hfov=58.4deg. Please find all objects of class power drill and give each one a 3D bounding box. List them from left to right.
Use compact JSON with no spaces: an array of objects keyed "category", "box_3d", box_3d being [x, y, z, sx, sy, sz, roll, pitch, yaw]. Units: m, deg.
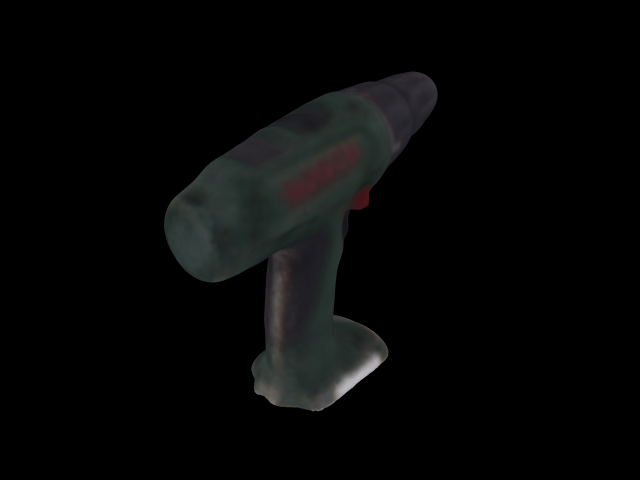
[{"category":"power drill","box_3d":[0.004,0.001,0.400,0.075,0.208,0.230,21,33,36]}]
